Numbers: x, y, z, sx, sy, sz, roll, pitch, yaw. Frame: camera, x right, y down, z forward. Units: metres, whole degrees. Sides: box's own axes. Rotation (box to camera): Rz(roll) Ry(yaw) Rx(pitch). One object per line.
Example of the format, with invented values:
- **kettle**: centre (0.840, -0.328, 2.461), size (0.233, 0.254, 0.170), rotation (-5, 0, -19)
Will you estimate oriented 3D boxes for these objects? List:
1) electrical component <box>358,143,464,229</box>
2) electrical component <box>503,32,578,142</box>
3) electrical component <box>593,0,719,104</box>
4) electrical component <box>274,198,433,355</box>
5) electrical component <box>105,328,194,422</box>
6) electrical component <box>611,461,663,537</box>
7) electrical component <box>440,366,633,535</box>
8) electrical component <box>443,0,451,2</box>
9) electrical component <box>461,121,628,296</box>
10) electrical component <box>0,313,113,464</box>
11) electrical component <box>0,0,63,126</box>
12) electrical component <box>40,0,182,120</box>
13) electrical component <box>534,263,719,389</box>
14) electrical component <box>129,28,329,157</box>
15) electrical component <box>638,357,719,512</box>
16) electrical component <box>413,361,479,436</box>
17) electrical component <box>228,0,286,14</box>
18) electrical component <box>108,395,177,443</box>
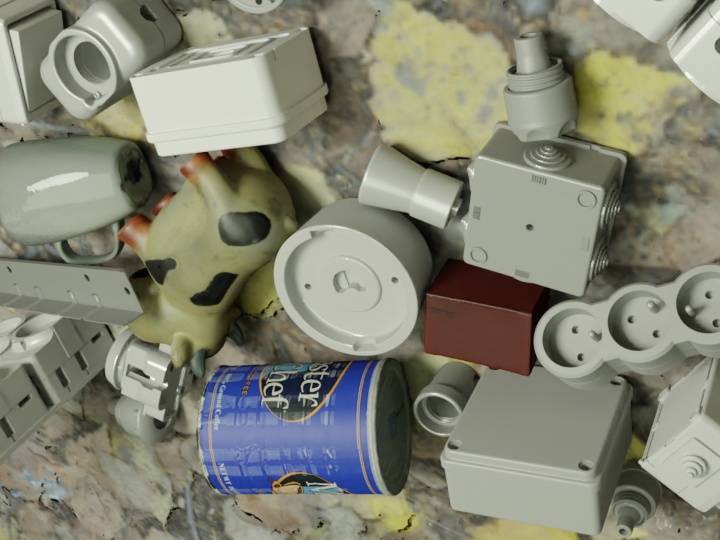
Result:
- **electrical component**: centre (0.037, -0.054, 0.729), size (0.065, 0.044, 0.044), rotation (22, 127, 8)
- **electrical component**: centre (0.108, -0.112, 0.653), size (0.043, 0.043, 0.062), rotation (-2, 117, 29)
- **electrical component**: centre (0.173, -0.149, 0.503), size (0.105, 0.186, 0.060), rotation (39, 129, 0)
- **electrical component**: centre (0.000, 0.000, 0.768), size (0.108, 0.060, 0.108), rotation (13, 127, 18)
- **electrical component**: centre (-0.178, 0.082, 0.914), size (0.057, 0.058, 0.078), rotation (21, 109, 17)
- **electrical component**: centre (0.196, 0.167, 0.771), size (0.035, 0.061, 0.035), rotation (13, 125, 20)
- **electrical component**: centre (0.126, 0.121, 0.749), size (0.109, 0.108, 0.056), rotation (5, 124, 25)
- **electrical component**: centre (0.046, -0.207, 0.612), size (0.047, 0.083, 0.075), rotation (29, 90, 9)
- **electrical component**: centre (0.117, -0.038, 0.693), size (0.100, 0.048, 0.099), rotation (17, 128, 19)
- **electrical component**: centre (-0.307, 0.099, 0.911), size (0.105, 0.186, 0.060), rotation (-10, 114, 32)
- **electrical component**: centre (-0.256, -0.152, 0.806), size (0.061, 0.061, 0.096), rotation (9, 123, 23)
- **electrical component**: centre (-0.181, -0.154, 0.768), size (0.095, 0.059, 0.053), rotation (-33, 101, 38)
- **electrical component**: centre (0.190, 0.042, 0.699), size (0.138, 0.052, 0.074), rotation (-17, 155, 22)
- **electrical component**: centre (-0.087, -0.120, 0.728), size (0.113, 0.078, 0.057), rotation (-3, 115, 29)
- **electrical component**: centre (0.228, 0.108, 0.694), size (0.061, 0.096, 0.061), rotation (38, 129, 1)
- **electrical component**: centre (0.066, 0.095, 0.803), size (0.040, 0.046, 0.040), rotation (13, 125, 20)
- **electrical component**: centre (-0.059, -0.197, 0.684), size (0.055, 0.047, 0.055), rotation (13, 125, 20)
- **electrical component**: centre (-0.199, 0.127, 0.965), size (0.062, 0.048, 0.048), rotation (8, 123, 34)
